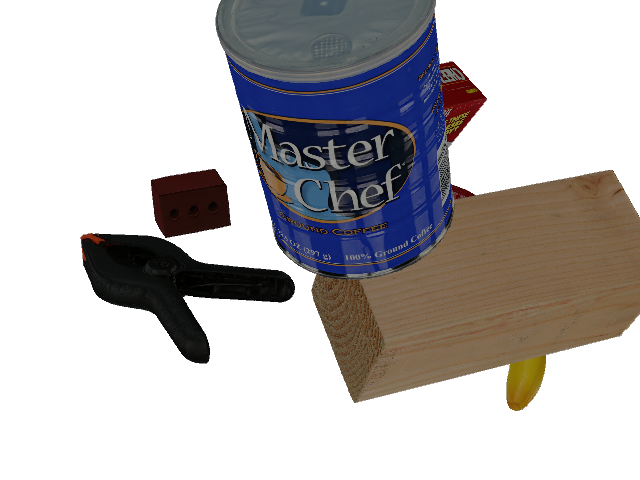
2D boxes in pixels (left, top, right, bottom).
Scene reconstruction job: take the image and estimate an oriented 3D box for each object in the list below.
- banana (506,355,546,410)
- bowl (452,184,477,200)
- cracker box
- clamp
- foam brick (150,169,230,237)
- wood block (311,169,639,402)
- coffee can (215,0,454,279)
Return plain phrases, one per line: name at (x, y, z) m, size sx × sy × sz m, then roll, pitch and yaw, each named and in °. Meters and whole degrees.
banana at (0.204, 0.106, 1.142) m, size 0.069 × 0.037 × 0.198 m, roll -24°, pitch 35°, yaw 4°
bowl at (0.076, -0.011, 1.004) m, size 0.162 × 0.055 × 0.162 m, roll 4°, pitch 24°, yaw -2°
cracker box at (0.064, -0.097, 1.199) m, size 0.163 × 0.072 × 0.214 m, roll -20°, pitch -26°, yaw -45°
clamp at (-0.108, 0.030, 0.817) m, size 0.172 × 0.039 × 0.120 m, roll 29°, pitch 32°, yaw 32°
foam brick at (-0.146, -0.042, 1.195) m, size 0.078 × 0.053 × 0.051 m, roll -12°, pitch 29°, yaw -14°
wood block at (0.110, 0.029, 0.711) m, size 0.205 × 0.091 × 0.090 m, roll -11°, pitch -30°, yaw -19°
coffee can at (0.012, -0.064, 0.540) m, size 0.103 × 0.102 × 0.140 m, roll 0°, pitch -42°, yaw 12°
